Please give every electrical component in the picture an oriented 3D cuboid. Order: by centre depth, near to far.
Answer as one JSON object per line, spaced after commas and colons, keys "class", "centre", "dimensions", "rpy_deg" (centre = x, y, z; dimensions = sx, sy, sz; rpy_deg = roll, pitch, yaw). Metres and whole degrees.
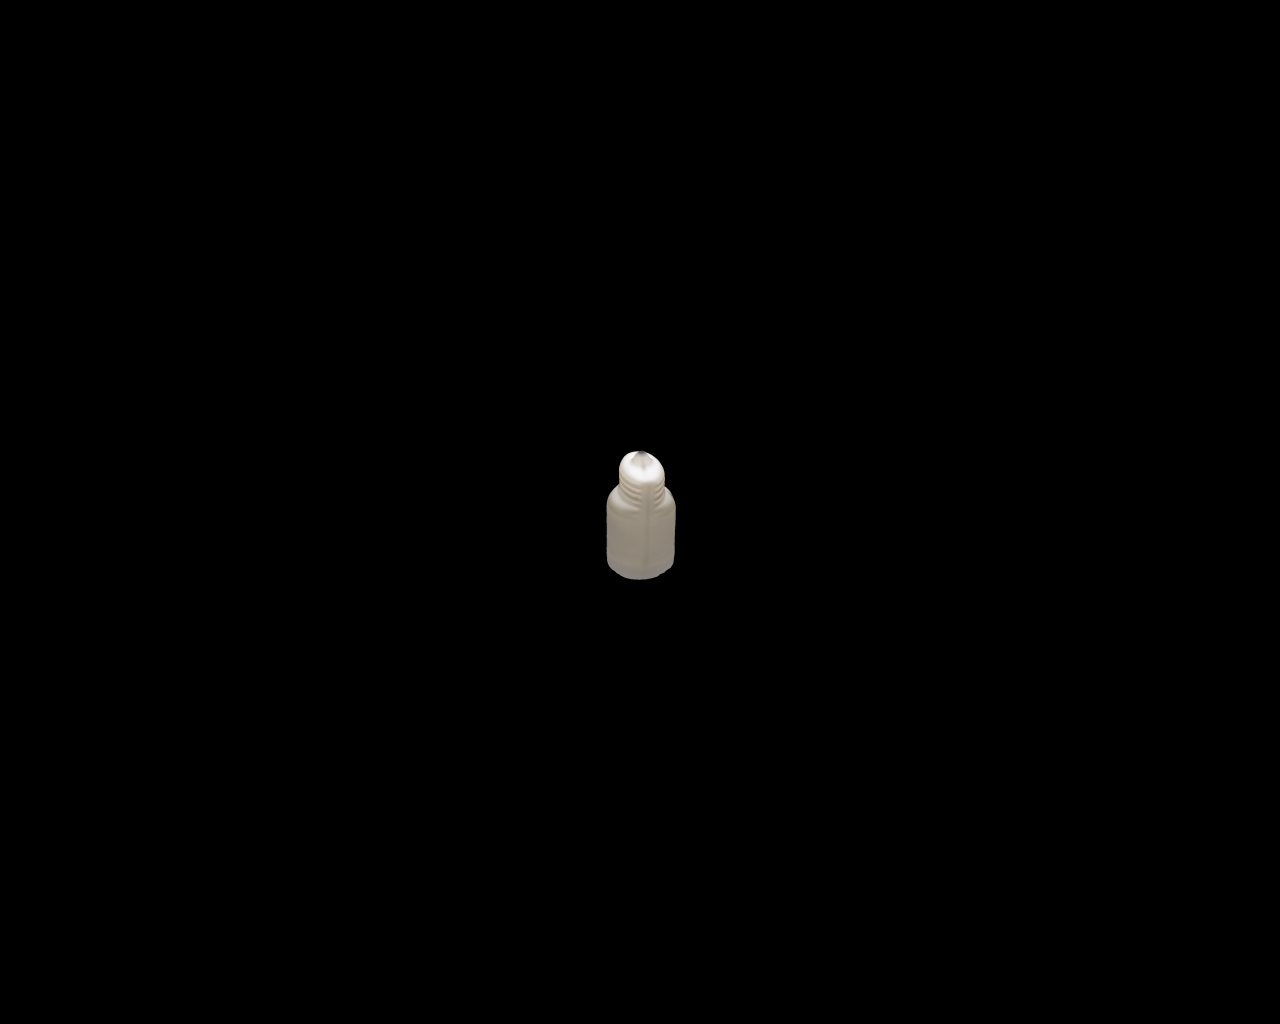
{"class": "electrical component", "centre": [0.001, -0.003, 0.650], "dimensions": [0.043, 0.080, 0.043], "rpy_deg": [0, 31, 0]}
